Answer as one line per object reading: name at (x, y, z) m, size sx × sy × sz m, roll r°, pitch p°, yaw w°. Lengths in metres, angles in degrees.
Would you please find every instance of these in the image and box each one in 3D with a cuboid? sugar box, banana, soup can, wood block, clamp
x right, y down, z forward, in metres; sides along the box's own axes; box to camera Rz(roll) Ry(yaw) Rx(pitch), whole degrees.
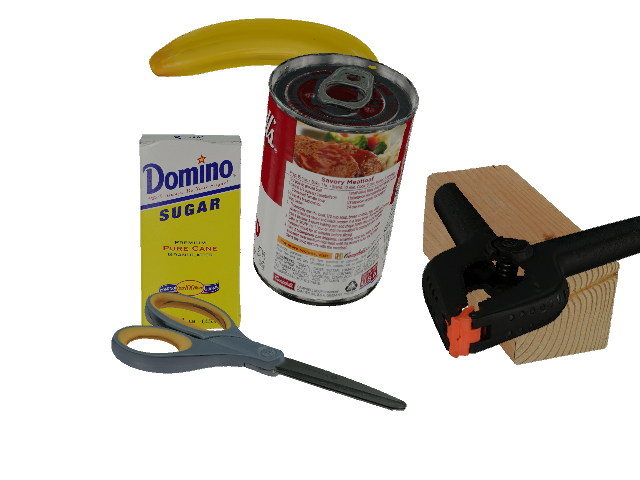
sugar box at (-0.119, -0.008, 0.981) m, size 0.093 × 0.176 × 0.048 m, roll -1°, pitch 14°, yaw -5°
banana at (-0.035, -0.148, 0.856) m, size 0.198 × 0.069 × 0.037 m, roll 10°, pitch -36°, yaw 6°
soup can at (0.005, -0.028, 0.506) m, size 0.068 × 0.102 × 0.068 m, roll 5°, pitch 37°, yaw -4°
wood block at (0.175, 0.014, 0.979) m, size 0.090 × 0.090 × 0.206 m, roll -8°, pitch 29°, yaw -15°
clamp at (0.119, 0.014, 0.725) m, size 0.165 × 0.036 × 0.209 m, roll 14°, pitch 30°, yaw 29°

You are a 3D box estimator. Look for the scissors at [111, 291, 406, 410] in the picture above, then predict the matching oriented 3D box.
scissors at (-0.052, 0.081, 0.687) m, size 0.202 × 0.016 × 0.096 m, roll 24°, pitch 32°, yaw 35°
